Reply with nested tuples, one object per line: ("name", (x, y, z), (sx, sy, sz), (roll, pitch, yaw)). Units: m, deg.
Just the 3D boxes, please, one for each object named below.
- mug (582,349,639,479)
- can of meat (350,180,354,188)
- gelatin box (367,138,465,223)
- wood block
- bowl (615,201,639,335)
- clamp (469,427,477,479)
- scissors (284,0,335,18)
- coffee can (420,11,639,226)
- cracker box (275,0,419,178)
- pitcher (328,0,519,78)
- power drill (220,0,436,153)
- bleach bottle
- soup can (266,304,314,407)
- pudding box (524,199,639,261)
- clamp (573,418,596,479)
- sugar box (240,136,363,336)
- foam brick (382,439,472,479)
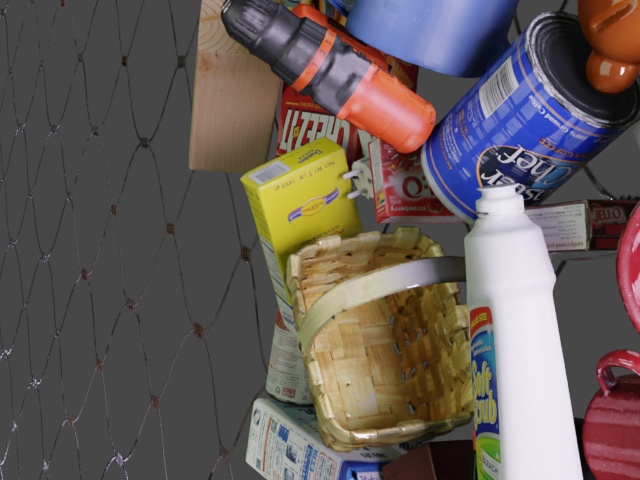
("mug", (0.214, 0.117, 0.672), (0.117, 0.093, 0.082), (52, 158, -12))
("can of meat", (-0.013, -0.031, 1.124), (0.102, 0.057, 0.084), (33, 119, 57))
("gelatin box", (0.089, -0.052, 0.914), (0.030, 0.089, 0.073), (147, 120, -65))
("wood block", (-0.092, -0.167, 1.163), (0.206, 0.090, 0.090), (105, 168, -57))
("bowl", (0.254, 0.008, 0.608), (0.162, 0.162, 0.055), (-65, -6, 33))
("clamp", (0.136, 0.234, 0.836), (0.120, 0.039, 0.171), (112, 166, -46))
("scissors", (-0.023, -0.264, 1.052), (0.096, 0.016, 0.202), (-38, 56, 53))
("coffee can", (0.154, -0.085, 0.792), (0.141, 0.102, 0.103), (-48, 48, 48))
("cracker box", (0.027, -0.174, 1.051), (0.164, 0.072, 0.214), (20, 106, 59))
("pitcher", (0.108, -0.263, 0.853), (0.145, 0.149, 0.243), (-123, 48, -60))
("power drill", (0.001, -0.147, 0.869), (0.057, 0.184, 0.187), (-53, 13, 13))
("bleach bottle", (0.132, 0.087, 0.722), (0.102, 0.068, 0.251), (-137, 39, -82))
("soup can", (-0.017, 0.114, 1.108), (0.069, 0.068, 0.102), (30, 114, 57))
("pudding box", (0.182, -0.007, 0.750), (0.114, 0.089, 0.039), (-10, 80, 60))
("clamp", (0.208, 0.246, 0.738), (0.210, 0.036, 0.165), (50, 131, 55))
("sugar box", (-0.006, 0.001, 1.004), (0.048, 0.093, 0.176), (38, 150, 55))
("foam brick", (0.098, 0.208, 0.918), (0.078, 0.051, 0.053), (-43, 51, 51))
